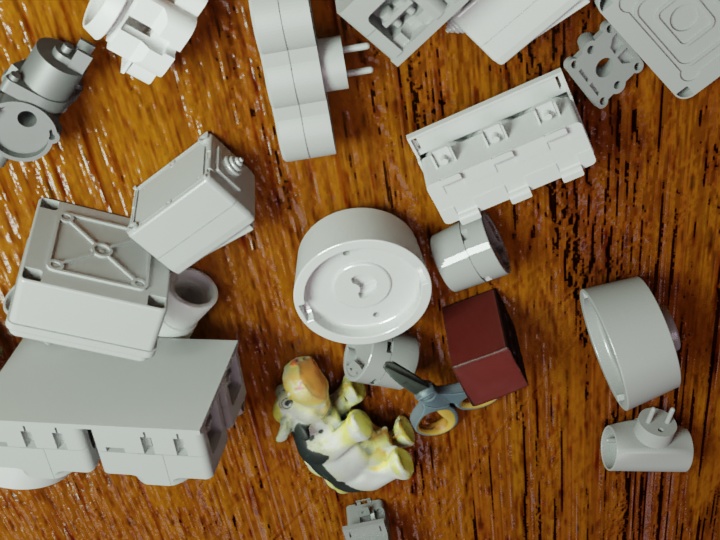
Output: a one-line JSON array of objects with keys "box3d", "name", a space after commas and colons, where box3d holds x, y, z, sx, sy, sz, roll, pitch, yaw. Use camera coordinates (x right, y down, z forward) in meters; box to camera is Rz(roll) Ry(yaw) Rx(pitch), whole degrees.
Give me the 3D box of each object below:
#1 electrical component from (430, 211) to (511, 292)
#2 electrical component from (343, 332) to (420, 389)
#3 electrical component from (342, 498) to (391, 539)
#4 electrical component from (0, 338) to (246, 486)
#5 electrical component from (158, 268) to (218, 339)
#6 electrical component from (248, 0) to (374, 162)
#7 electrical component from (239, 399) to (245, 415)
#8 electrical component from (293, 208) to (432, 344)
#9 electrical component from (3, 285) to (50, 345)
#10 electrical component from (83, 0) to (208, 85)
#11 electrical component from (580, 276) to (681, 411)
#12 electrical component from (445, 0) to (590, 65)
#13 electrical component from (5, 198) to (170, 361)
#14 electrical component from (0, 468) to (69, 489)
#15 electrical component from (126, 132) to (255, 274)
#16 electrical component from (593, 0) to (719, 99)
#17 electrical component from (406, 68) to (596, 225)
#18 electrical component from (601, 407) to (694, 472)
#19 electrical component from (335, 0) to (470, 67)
[{"box3d": [0.088, -0.014, 0.861, 0.047, 0.055, 0.055, -24, 128, 18], "name": "electrical component"}, {"box3d": [0.019, 0.074, 0.927, 0.047, 0.055, 0.055, 17, 126, -23], "name": "electrical component"}, {"box3d": [0.011, 0.269, 1.081, 0.042, 0.063, 0.081, -11, 129, 4], "name": "electrical component"}, {"box3d": [-0.195, 0.110, 0.859, 0.186, 0.105, 0.060, 1, 125, 12], "name": "electrical component"}, {"box3d": [-0.149, 0.035, 0.886, 0.044, 0.044, 0.065, 18, 131, -19], "name": "electrical component"}, {"box3d": [-0.028, -0.141, 0.743, 0.074, 0.052, 0.138, -9, 131, 1], "name": "electrical component"}, {"box3d": [-0.145, 0.095, 0.934, 0.077, 0.043, 0.079, -7, 129, 1], "name": "electrical component"}, {"box3d": [0.000, 0.000, 0.858, 0.108, 0.060, 0.108, -3, 130, -3], "name": "electrical component"}, {"box3d": [-0.260, 0.034, 0.875, 0.040, 0.040, 0.046, -21, 134, 11], "name": "electrical component"}, {"box3d": [-0.144, -0.168, 0.707, 0.057, 0.058, 0.078, 26, 123, -28], "name": "electrical component"}, {"box3d": [0.233, 0.057, 0.903, 0.060, 0.108, 0.108, -19, 129, 3], "name": "electrical component"}, {"box3d": [0.100, -0.184, 0.714, 0.096, 0.061, 0.061, -38, 123, 23], "name": "electrical component"}, {"box3d": [-0.201, 0.006, 0.812, 0.109, 0.108, 0.056, 14, 124, -16], "name": "electrical component"}, {"box3d": [-0.289, 0.143, 0.927, 0.099, 0.099, 0.064, 21, 118, -22], "name": "electrical component"}, {"box3d": [-0.118, -0.051, 0.803, 0.096, 0.061, 0.061, -33, 125, 20], "name": "electrical component"}, {"box3d": [0.212, -0.183, 0.729, 0.078, 0.057, 0.113, -38, 123, 24], "name": "electrical component"}, {"box3d": [0.107, -0.086, 0.796, 0.121, 0.063, 0.078, -22, 128, 13], "name": "electrical component"}, {"box3d": [0.279, 0.159, 1.029, 0.077, 0.044, 0.079, 2, 129, -8], "name": "electrical component"}, {"box3d": [0.050, -0.214, 0.666, 0.062, 0.089, 0.150, 35, 119, -29], "name": "electrical component"}]
